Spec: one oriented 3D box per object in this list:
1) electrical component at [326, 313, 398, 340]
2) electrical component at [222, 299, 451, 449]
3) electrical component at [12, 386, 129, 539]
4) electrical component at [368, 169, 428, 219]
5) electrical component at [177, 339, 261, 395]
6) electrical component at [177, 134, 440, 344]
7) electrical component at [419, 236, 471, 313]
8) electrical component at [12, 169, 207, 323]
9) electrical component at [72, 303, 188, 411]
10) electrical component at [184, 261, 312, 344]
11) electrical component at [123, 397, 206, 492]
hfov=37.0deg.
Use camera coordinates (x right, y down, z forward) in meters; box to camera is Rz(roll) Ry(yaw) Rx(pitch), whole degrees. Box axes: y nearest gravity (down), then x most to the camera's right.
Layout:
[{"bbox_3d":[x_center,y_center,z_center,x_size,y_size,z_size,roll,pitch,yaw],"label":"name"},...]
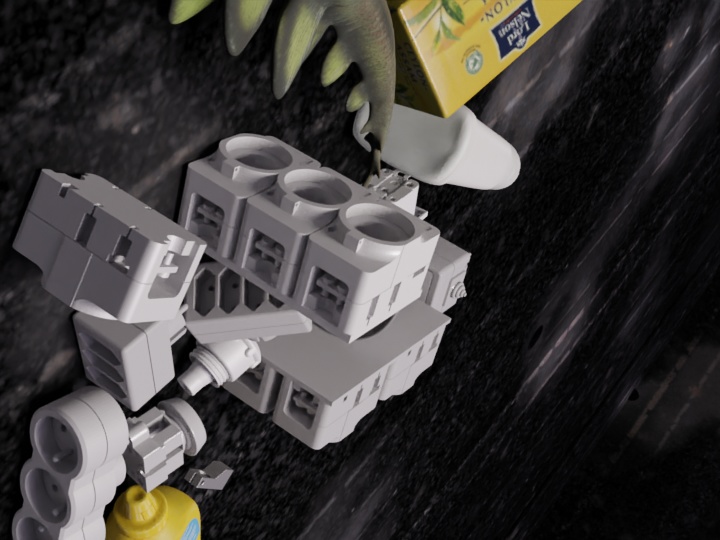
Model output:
[{"bbox_3d":[0.000,0.000,0.890,0.064,0.099,0.099,-41,152,-51],"label":"electrical component"},{"bbox_3d":[-0.019,0.072,0.928,0.186,0.105,0.060,-29,143,-51],"label":"electrical component"},{"bbox_3d":[-0.185,0.137,0.729,0.074,0.052,0.138,-27,141,-53],"label":"electrical component"},{"bbox_3d":[0.023,-0.051,0.945,0.081,0.042,0.063,-40,148,-44],"label":"electrical component"},{"bbox_3d":[-0.110,0.068,0.816,0.062,0.048,0.048,-42,153,-21],"label":"electrical component"},{"bbox_3d":[-0.035,-0.029,0.711,0.089,0.150,0.061,-30,144,-51],"label":"electrical component"},{"bbox_3d":[0.055,0.004,1.008,0.061,0.096,0.061,-31,144,-47],"label":"electrical component"},{"bbox_3d":[-0.140,-0.010,0.593,0.050,0.089,0.055,-2,119,-64],"label":"electrical component"},{"bbox_3d":[-0.141,0.039,0.708,0.077,0.047,0.065,-43,153,-34],"label":"electrical component"},{"bbox_3d":[-0.075,0.028,0.773,0.075,0.083,0.047,68,18,-63],"label":"electrical component"},{"bbox_3d":[-0.149,0.127,0.803,0.055,0.048,0.066,-33,146,-33],"label":"electrical component"}]
